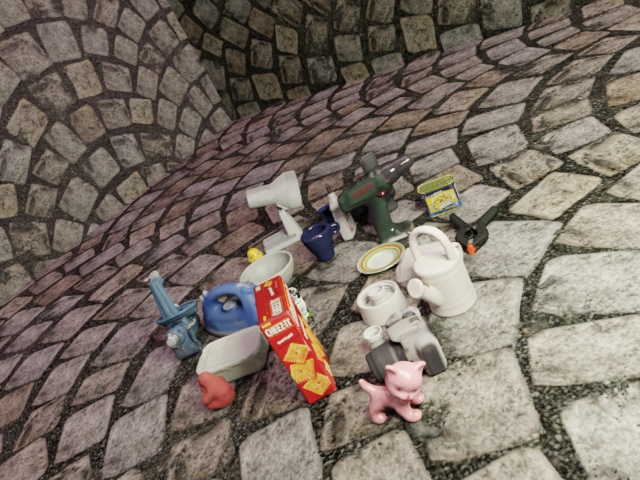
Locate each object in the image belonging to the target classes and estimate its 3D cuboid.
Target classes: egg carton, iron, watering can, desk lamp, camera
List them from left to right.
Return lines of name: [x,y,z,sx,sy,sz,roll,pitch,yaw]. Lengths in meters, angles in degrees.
iron: [-0.236,0.170,1.496,0.257,0.142,0.119,-12,29,30]
desk lamp: [-0.129,-0.093,1.812,0.203,0.214,0.117,-27,25,1]
camera: [0.150,0.201,1.091,0.137,0.101,0.143,-28,24,0]
egg carton: [0.247,0.058,1.308,0.150,0.069,0.107,-14,28,27]
watering can: [0.240,0.059,1.162,0.100,0.194,0.173,-14,28,27]

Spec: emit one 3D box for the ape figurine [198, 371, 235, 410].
ape figurine: [-0.235,0.324,1.256,0.075,0.092,0.078,-4,33,41]

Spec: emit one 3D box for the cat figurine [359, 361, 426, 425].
cat figurine: [0.128,0.253,0.990,0.127,0.118,0.067,-14,28,27]

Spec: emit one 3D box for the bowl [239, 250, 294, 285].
bowl: [-0.138,0.106,1.602,0.167,0.075,0.167,-22,25,11]

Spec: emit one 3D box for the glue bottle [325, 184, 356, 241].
glue bottle: [0.054,-0.086,1.661,0.037,0.173,0.078,-18,26,20]

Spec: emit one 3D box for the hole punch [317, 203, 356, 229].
hole punch: [0.050,-0.093,1.778,0.108,0.091,0.101,-23,25,11]

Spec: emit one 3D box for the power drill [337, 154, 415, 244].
power drill: [0.173,-0.101,1.525,0.229,0.209,0.075,-22,25,13]

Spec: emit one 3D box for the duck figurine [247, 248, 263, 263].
duck figurine: [-0.189,0.062,1.727,0.077,0.086,0.104,-32,25,-9]

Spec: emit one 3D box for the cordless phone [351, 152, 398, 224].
cordless phone: [0.139,-0.154,1.692,0.148,0.185,0.094,-35,26,-16]

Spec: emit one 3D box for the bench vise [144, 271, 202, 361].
bench vise: [-0.381,0.190,1.510,0.121,0.220,0.206,-33,25,-12]

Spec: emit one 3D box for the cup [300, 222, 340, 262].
cup: [0.015,0.006,1.617,0.117,0.095,0.091,-26,25,4]
